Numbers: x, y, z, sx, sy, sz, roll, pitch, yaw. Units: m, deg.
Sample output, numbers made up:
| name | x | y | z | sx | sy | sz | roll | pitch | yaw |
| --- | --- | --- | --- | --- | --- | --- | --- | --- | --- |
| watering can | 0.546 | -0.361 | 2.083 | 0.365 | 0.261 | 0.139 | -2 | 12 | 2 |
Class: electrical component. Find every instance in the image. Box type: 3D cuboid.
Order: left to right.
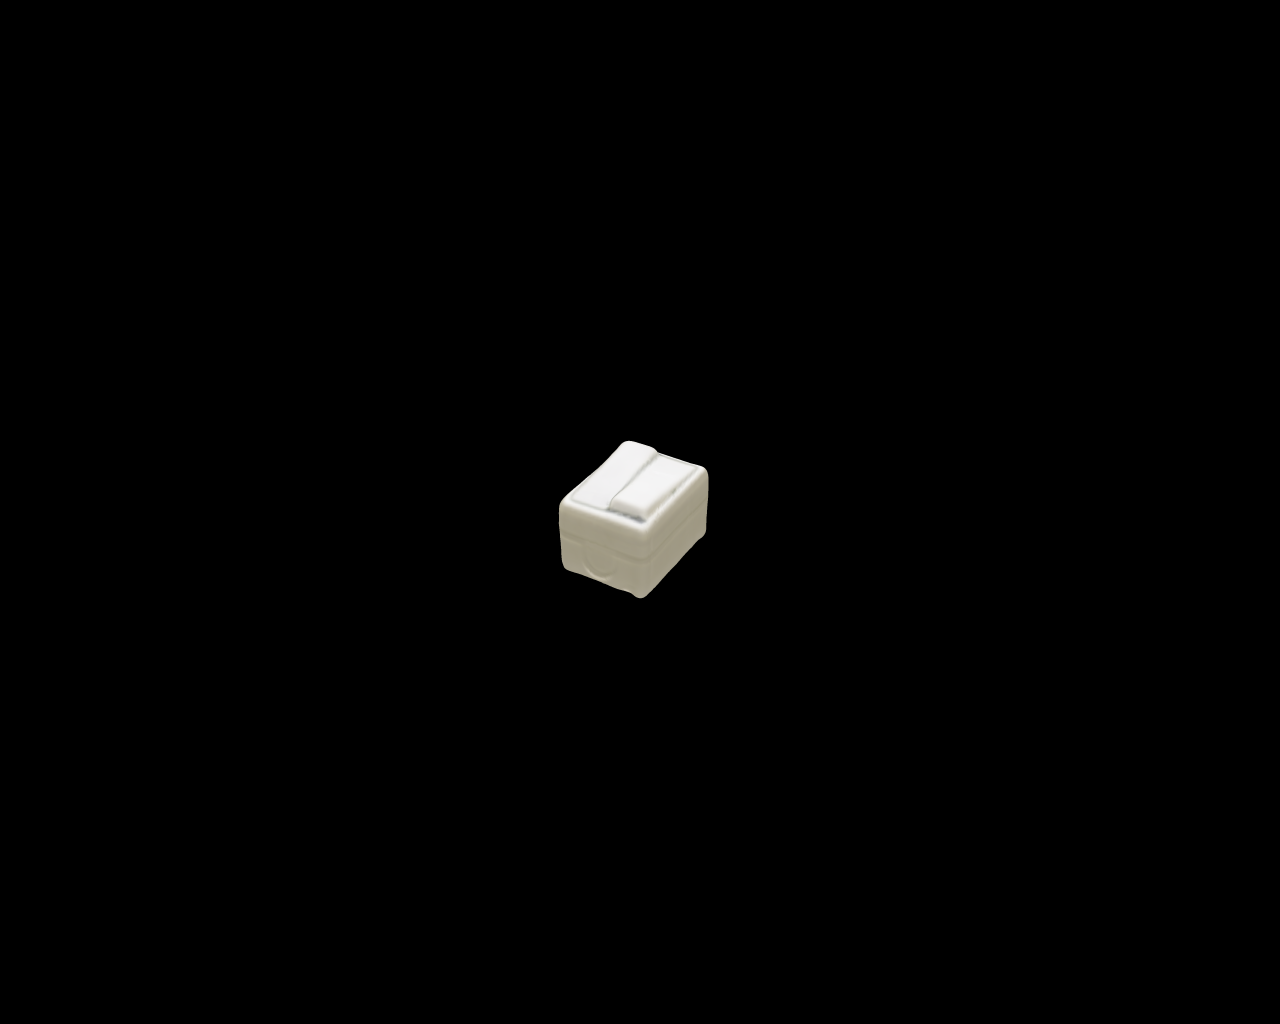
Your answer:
| name | x | y | z | sx | sy | sz | roll | pitch | yaw |
| --- | --- | --- | --- | --- | --- | --- | --- | --- | --- |
| electrical component | 0.001 | -0.003 | 0.650 | 0.062 | 0.061 | 0.096 | 20 | 41 | 25 |
